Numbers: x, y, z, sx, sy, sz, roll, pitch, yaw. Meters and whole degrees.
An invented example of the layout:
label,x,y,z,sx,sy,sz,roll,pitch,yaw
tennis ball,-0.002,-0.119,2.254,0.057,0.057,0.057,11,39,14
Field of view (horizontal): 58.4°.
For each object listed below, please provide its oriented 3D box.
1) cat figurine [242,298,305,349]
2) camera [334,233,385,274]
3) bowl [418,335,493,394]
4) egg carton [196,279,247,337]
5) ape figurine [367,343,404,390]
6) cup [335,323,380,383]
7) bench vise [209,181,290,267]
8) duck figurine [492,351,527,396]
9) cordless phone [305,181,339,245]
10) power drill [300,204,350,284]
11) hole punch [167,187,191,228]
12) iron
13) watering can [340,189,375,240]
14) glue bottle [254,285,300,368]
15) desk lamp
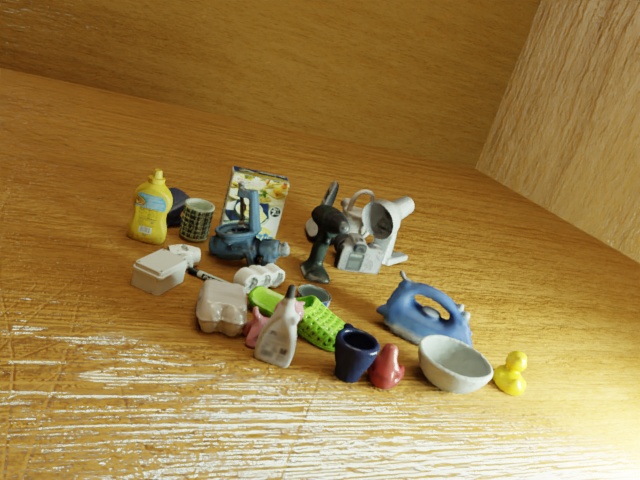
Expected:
label,x,y,z,sx,sy,sz,roll,pitch,yaw
cat figurine,-0.088,0.162,1.193,0.128,0.118,0.067,6,23,-28
camera,0.107,0.026,1.723,0.143,0.101,0.136,8,22,-23
bowl,0.282,0.282,1.243,0.167,0.075,0.167,15,20,-6
egg carton,-0.209,0.141,1.220,0.107,0.069,0.150,12,21,-14
ape figurine,0.138,0.254,1.175,0.077,0.092,0.076,24,21,17
cup,0.061,0.232,1.164,0.092,0.095,0.117,9,22,-21
bench vise,-0.171,-0.033,1.481,0.207,0.220,0.121,14,21,-7
duck figurine,0.445,0.298,1.315,0.077,0.086,0.104,18,20,3
cordless phone,0.022,-0.091,1.834,0.094,0.185,0.147,11,21,-16
power drill,0.014,0.006,1.546,0.076,0.208,0.229,10,22,-19
hole punch,-0.428,-0.094,1.616,0.108,0.091,0.101,31,25,33
iron,0.277,0.182,1.400,0.257,0.141,0.119,24,22,18
watering can,0.116,-0.078,1.863,0.172,0.194,0.101,31,24,32
glue bottle,-0.073,0.164,1.120,0.078,0.173,0.037,19,20,4
desk lamp,0.214,-0.035,1.802,0.117,0.213,0.204,30,24,31
